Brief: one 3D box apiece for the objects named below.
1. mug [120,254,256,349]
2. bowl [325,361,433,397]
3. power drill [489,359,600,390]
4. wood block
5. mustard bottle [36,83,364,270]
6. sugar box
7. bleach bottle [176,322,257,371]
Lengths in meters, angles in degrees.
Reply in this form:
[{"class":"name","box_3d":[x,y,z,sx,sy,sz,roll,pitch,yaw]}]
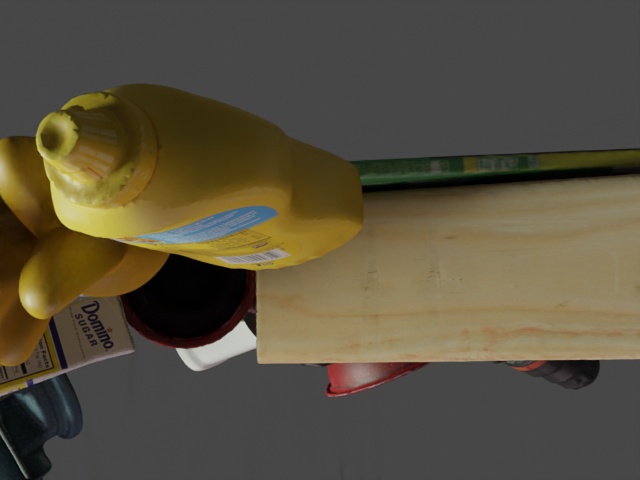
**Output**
[{"class":"mug","box_3d":[-0.080,0.029,0.723,0.117,0.093,0.081,18,176,-5]},{"class":"bowl","box_3d":[0.067,0.075,0.925,0.162,0.055,0.162,-25,-178,1]},{"class":"power drill","box_3d":[0.190,0.044,0.732,0.184,0.057,0.188,29,141,-35]},{"class":"wood block","box_3d":[0.078,0.020,0.566,0.206,0.090,0.090,-3,175,19]},{"class":"mustard bottle","box_3d":[-0.054,-0.024,0.441,0.096,0.058,0.191,-6,172,20]},{"class":"sugar box","box_3d":[-0.206,0.075,0.644,0.176,0.048,0.093,-19,179,-18]},{"class":"bleach bottle","box_3d":[-0.019,0.050,0.925,0.251,0.068,0.102,-20,-173,44]}]
